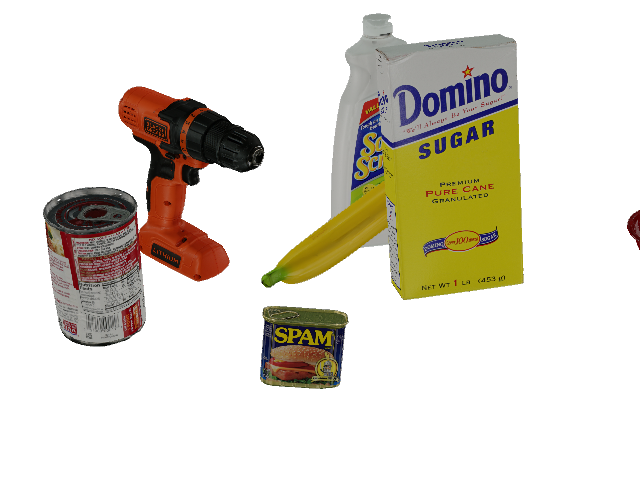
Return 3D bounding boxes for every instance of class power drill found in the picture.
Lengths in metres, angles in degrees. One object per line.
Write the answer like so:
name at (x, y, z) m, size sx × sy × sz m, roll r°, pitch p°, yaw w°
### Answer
power drill at (-0.133, -0.055, 1.111) m, size 0.185 × 0.188 × 0.057 m, roll 26°, pitch 37°, yaw 33°

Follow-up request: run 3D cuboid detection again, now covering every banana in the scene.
banana at (0.035, -0.014, 0.963) m, size 0.198 × 0.037 × 0.069 m, roll -37°, pitch 6°, yaw 4°

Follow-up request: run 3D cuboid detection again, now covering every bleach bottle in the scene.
bleach bottle at (0.055, -0.119, 1.163) m, size 0.102 × 0.251 × 0.068 m, roll -6°, pitch 26°, yaw -9°

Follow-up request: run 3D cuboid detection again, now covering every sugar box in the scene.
sugar box at (0.092, -0.051, 0.754) m, size 0.093 × 0.176 × 0.048 m, roll -8°, pitch 20°, yaw -7°

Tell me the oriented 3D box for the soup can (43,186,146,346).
soup can at (-0.168, 0.020, 0.803) m, size 0.068 × 0.102 × 0.068 m, roll 0°, pitch 29°, yaw 0°

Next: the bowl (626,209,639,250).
bowl at (0.407, 0.010, 1.132) m, size 0.162 × 0.055 × 0.162 m, roll -3°, pitch 23°, yaw 1°

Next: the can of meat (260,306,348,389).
can of meat at (-0.021, 0.128, 1.274) m, size 0.102 × 0.084 × 0.057 m, roll 5°, pitch 13°, yaw -3°
